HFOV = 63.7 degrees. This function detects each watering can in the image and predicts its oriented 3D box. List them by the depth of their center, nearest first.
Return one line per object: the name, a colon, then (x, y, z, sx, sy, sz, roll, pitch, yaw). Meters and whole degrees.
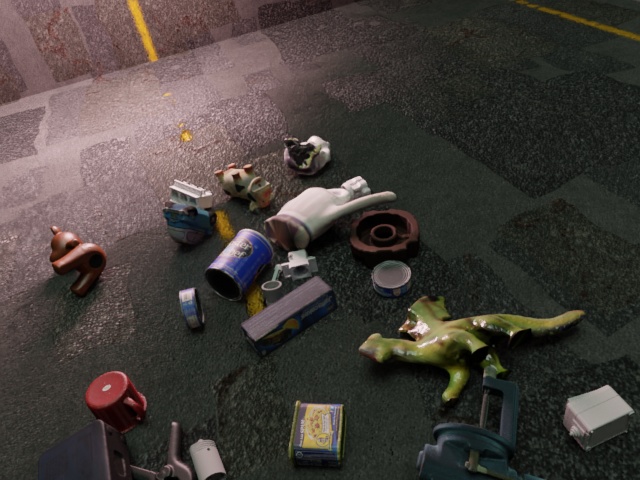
watering can: (0.004, -0.064, 1.275, 0.347, 0.102, 0.228, 3, 37, 47)

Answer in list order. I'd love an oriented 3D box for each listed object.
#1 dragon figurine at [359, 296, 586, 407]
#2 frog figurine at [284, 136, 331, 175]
dragon figurine: (0.266, 0.163, 0.977, 0.413, 0.120, 0.246, -17, 30, -21)
frog figurine: (-0.031, -0.258, 1.574, 0.137, 0.122, 0.160, -7, 2, 19)
